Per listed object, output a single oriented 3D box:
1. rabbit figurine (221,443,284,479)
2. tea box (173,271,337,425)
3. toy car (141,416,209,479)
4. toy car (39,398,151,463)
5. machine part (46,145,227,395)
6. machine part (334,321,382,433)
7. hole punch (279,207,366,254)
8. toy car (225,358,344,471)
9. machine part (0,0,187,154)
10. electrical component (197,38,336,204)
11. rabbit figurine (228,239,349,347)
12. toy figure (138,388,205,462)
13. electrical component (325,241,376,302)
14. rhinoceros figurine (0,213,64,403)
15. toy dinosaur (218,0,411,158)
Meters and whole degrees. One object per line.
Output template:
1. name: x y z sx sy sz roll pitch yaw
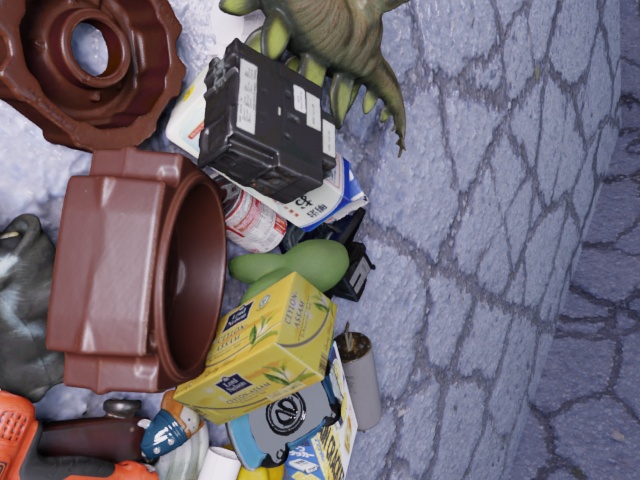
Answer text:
1. rabbit figurine: -0.101 0.365 0.722 0.162 0.122 0.173 34 51 -76
2. tea box: -0.068 0.117 0.562 0.068 0.169 0.098 40 35 -22
3. toy car: -0.181 0.301 0.641 0.073 0.056 0.201 8 94 -54
4. toy car: -0.253 0.200 0.515 0.202 0.053 0.089 15 70 -55
5. machine part: -0.148 0.030 0.488 0.201 0.087 0.201 58 34 -81
6. machine part: 0.064 0.248 0.941 0.079 0.079 0.242 -40 132 -40
7. hole punch: -0.002 -0.002 0.782 0.142 0.092 0.115 -58 170 -28
8. toy car: -0.056 0.206 0.681 0.162 0.103 0.109 -22 98 -33
9. machine part: -0.202 -0.165 0.466 0.179 0.056 0.179 -19 115 -50
10. electrical component: -0.043 -0.101 0.499 0.134 0.058 0.115 21 61 -39
11. rabbit figurine: -0.041 0.059 0.679 0.159 0.121 0.170 12 125 -38
12. toy figure: -0.150 0.180 0.613 0.064 0.058 0.154 42 34 -12
13. electrical component: 0.038 0.065 0.874 0.119 0.048 0.074 -57 139 -28
14. rhinoceros figurine: -0.258 0.047 0.450 0.112 0.073 0.190 -27 124 -35
15. toy dinosaur: 0.014 -0.233 0.588 0.471 0.105 0.198 25 100 -49
